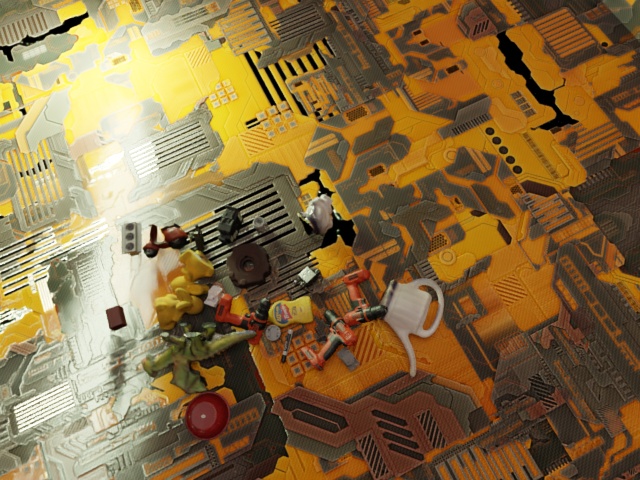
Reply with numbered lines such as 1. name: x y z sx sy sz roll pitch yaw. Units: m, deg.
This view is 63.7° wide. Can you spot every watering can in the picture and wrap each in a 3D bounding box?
1. watering can: 0.309 0.288 1.844 0.225 0.102 0.352 21 74 12

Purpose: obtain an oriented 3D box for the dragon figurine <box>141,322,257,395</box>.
1. dragon figurine: -0.434 0.425 1.824 0.410 0.123 0.241 4 99 1

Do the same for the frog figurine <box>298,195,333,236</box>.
1. frog figurine: 0.006 -0.101 2.008 0.161 0.122 0.136 -41 106 -21
